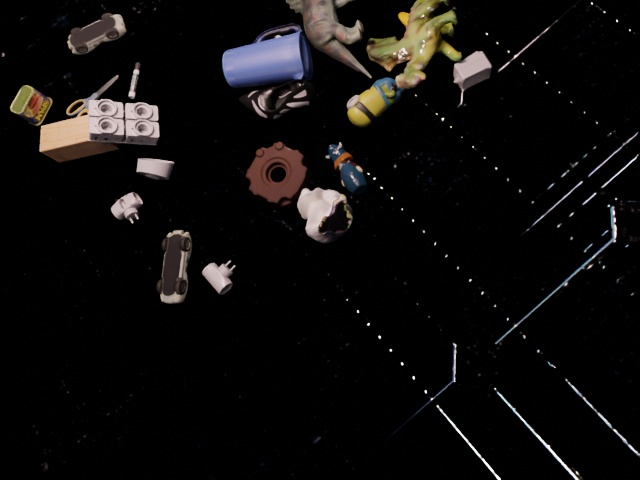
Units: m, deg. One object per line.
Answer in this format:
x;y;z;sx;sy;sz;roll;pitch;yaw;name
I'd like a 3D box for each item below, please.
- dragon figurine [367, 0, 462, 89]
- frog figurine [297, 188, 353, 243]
0.237;-0.554;1.371;0.242;0.419;0.120;-16;-33;13;dragon figurine
0.004;-0.067;1.337;0.122;0.137;0.160;22;-1;-37;frog figurine
